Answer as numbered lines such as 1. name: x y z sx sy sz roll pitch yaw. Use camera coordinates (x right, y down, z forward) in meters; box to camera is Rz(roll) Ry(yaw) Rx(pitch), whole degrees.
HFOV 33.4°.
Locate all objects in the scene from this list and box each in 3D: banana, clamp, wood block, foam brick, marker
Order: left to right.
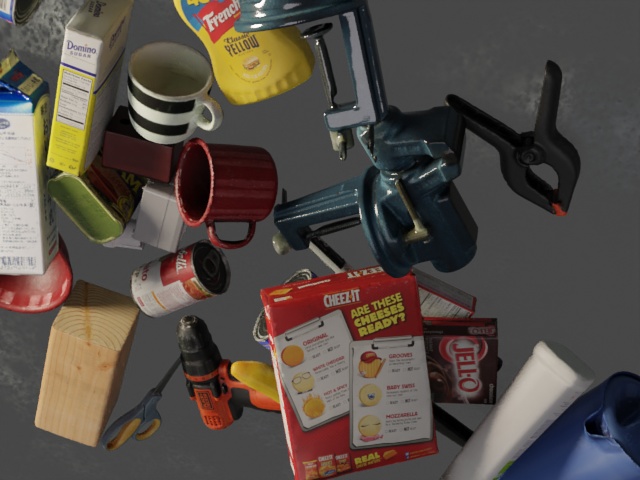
1. wood block: -0.301 0.163 1.380 0.090 0.090 0.206 20 132 -2
2. foam brick: -0.189 -0.103 1.150 0.078 0.053 0.051 14 132 2
3. banana: -0.030 0.209 1.290 0.197 0.069 0.037 58 164 -20
4. marker: -0.008 0.001 1.210 0.020 0.020 0.121 -31 116 34
5. clamp: 0.119 0.200 1.331 0.210 0.036 0.164 3 128 10
6. clamp: 0.198 -0.094 1.062 0.120 0.039 0.171 -4 125 31

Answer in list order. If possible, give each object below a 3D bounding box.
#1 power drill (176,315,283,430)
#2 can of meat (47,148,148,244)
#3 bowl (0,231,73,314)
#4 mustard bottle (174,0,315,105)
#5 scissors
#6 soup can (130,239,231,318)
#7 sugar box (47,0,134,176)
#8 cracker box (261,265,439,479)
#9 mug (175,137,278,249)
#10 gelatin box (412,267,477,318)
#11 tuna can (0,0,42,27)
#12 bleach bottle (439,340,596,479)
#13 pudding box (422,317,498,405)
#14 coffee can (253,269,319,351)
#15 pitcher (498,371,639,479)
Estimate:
1. power drill: -0.082 0.169 1.350 0.188 0.057 0.184 1 130 17
2. can of meat: -0.246 -0.059 1.182 0.058 0.084 0.102 -22 121 29
3. bowl: -0.367 0.013 1.294 0.162 0.055 0.162 8 131 9
4. mustard bottle: -0.085 -0.225 1.014 0.096 0.058 0.191 -15 123 22
5. scissors: -0.217 0.217 1.443 0.202 0.016 0.096 -45 152 14
6. soup can: -0.165 0.047 1.260 0.102 0.068 0.068 -21 121 30
7. sugar box: -0.235 -0.160 1.087 0.048 0.093 0.176 18 131 -1
8. cracker box: 0.033 0.144 1.167 0.164 0.072 0.214 -11 106 -9
9. mug: -0.096 -0.048 1.120 0.081 0.117 0.093 0 165 -32
10. gelatin box: 0.125 0.079 1.232 0.089 0.030 0.073 25 130 -8
11. tuna can: -0.290 -0.252 1.029 0.033 0.086 0.086 24 131 -3
12. bleach bottle: 0.208 0.230 1.226 0.068 0.102 0.251 43 104 25
13. pudding box: 0.159 0.139 1.228 0.090 0.039 0.113 1 131 9
14. coffee can: 0.008 0.115 1.246 0.140 0.102 0.103 39 128 -17
15. pitcher: 0.313 0.268 1.287 0.149 0.144 0.243 44 131 -5
